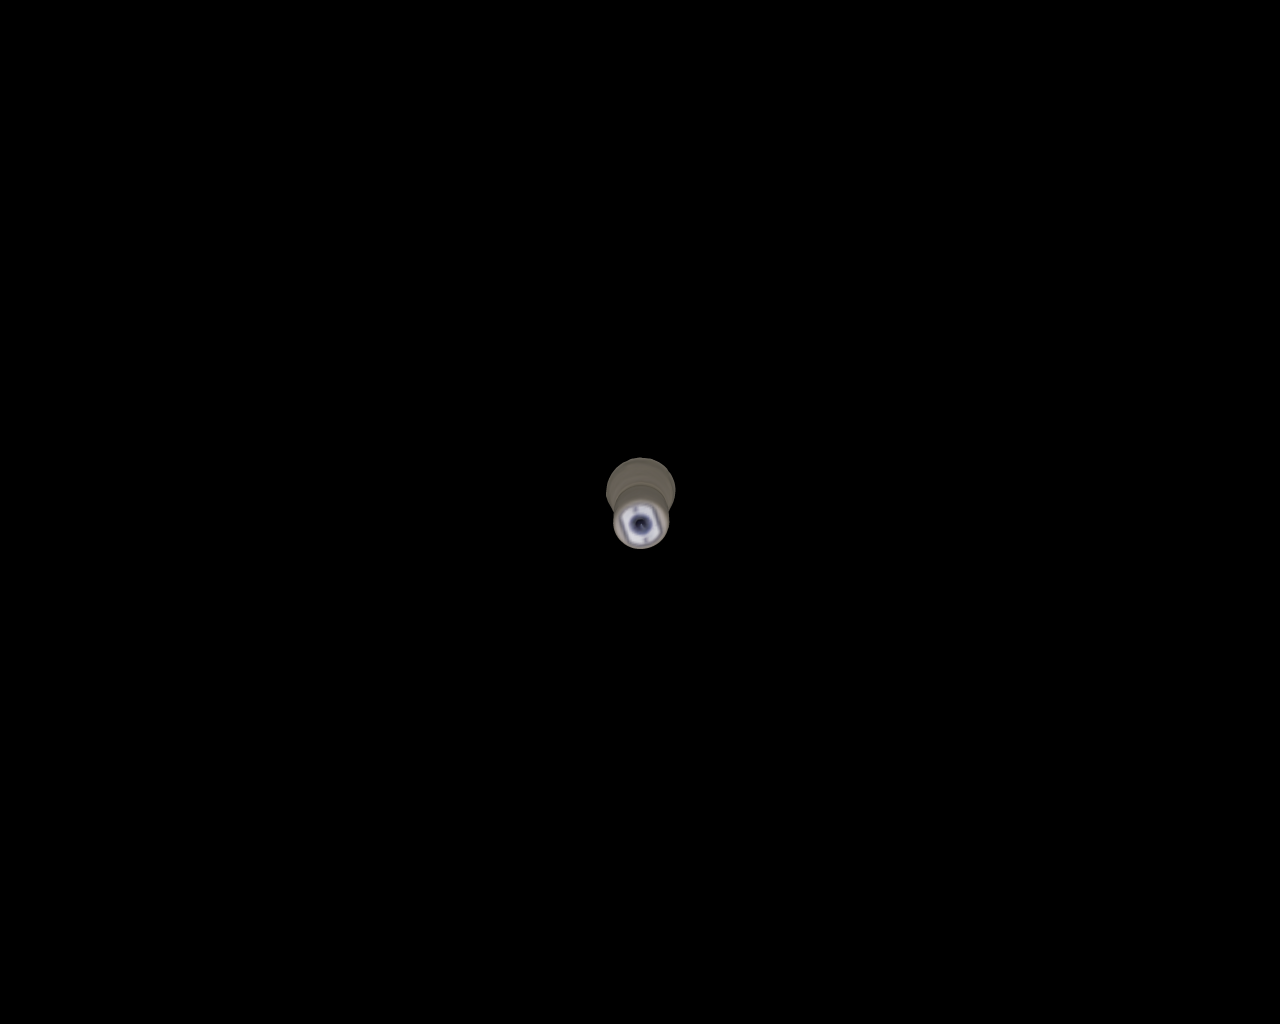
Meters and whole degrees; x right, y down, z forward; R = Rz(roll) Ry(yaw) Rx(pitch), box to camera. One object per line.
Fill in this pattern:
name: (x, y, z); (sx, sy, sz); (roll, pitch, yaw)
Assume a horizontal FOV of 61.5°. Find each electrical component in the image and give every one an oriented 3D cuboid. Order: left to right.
electrical component: (0.001, -0.003, 0.650); (0.044, 0.044, 0.065); (0, 21, 0)
